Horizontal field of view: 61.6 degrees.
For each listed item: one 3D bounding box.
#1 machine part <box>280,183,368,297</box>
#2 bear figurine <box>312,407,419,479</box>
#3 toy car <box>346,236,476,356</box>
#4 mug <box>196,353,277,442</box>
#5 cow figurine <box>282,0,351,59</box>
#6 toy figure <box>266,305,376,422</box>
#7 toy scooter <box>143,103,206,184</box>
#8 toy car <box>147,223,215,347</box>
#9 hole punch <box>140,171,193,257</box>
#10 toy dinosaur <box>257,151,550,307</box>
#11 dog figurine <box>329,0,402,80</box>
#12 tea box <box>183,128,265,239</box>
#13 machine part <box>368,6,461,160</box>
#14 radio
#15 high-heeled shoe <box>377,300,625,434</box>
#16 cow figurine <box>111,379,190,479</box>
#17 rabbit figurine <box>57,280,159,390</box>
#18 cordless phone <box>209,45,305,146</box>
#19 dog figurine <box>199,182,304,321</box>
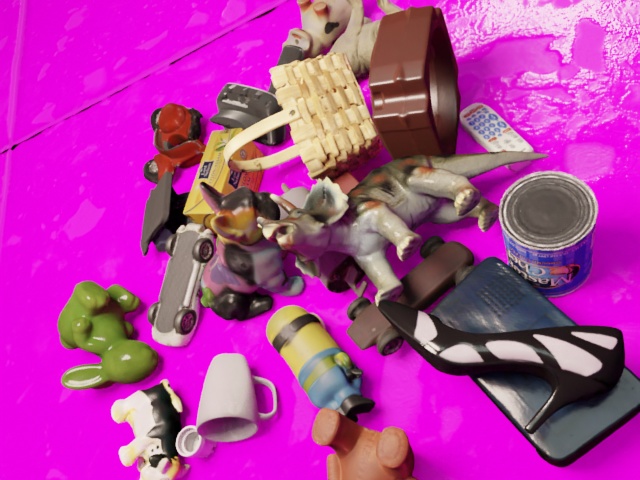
[{"bbox_3d":[-0.002,-0.002,0.816,0.079,0.079,0.243,-39,56,0],"label":"machine part"},{"bbox_3d":[0.035,0.307,0.598,0.120,0.131,0.196,9,61,31],"label":"bear figurine"},{"bbox_3d":[0.125,0.076,0.729,0.202,0.053,0.089,-40,50,-7],"label":"toy car"},{"bbox_3d":[-0.116,0.212,0.749,0.110,0.080,0.107,-4,49,-6],"label":"mug"},{"bbox_3d":[0.004,-0.399,1.023,0.086,0.127,0.195,32,65,33],"label":"cow figurine"},{"bbox_3d":[-0.003,0.160,0.718,0.082,0.089,0.180,-34,52,-6],"label":"toy figure"},{"bbox_3d":[-0.268,-0.194,1.045,0.135,0.075,0.184,-7,64,21],"label":"toy scooter"},{"bbox_3d":[-0.222,0.070,0.871,0.074,0.056,0.201,8,79,27],"label":"toy car"},{"bbox_3d":[-0.260,-0.044,0.961,0.116,0.092,0.142,-35,51,41],"label":"hole punch"},{"bbox_3d":[0.104,-0.051,0.723,0.405,0.131,0.192,-30,53,-24],"label":"toy dinosaur"},{"bbox_3d":[0.079,-0.314,0.955,0.173,0.121,0.190,25,89,36],"label":"dog figurine"},{"bbox_3d":[-0.159,-0.096,0.927,0.068,0.098,0.169,2,65,26],"label":"tea box"},{"bbox_3d":[0.144,-0.219,0.795,0.087,0.200,0.201,-2,62,26],"label":"machine part"},{"bbox_3d":[0.242,0.139,0.632,0.131,0.073,0.230,-41,53,0],"label":"radio"},{"bbox_3d":[0.190,0.095,0.589,0.249,0.086,0.145,36,78,33],"label":"high-heeled shoe"},{"bbox_3d":[-0.229,0.287,0.765,0.098,0.068,0.167,-30,56,-1],"label":"cow figurine"},{"bbox_3d":[-0.339,0.168,0.852,0.170,0.121,0.159,39,86,20],"label":"rabbit figurine"},{"bbox_3d":[-0.109,-0.274,0.978,0.147,0.088,0.184,23,93,32],"label":"cordless phone"},{"bbox_3d":[-0.126,0.015,0.777,0.192,0.219,0.109,-28,52,7],"label":"dog figurine"}]
